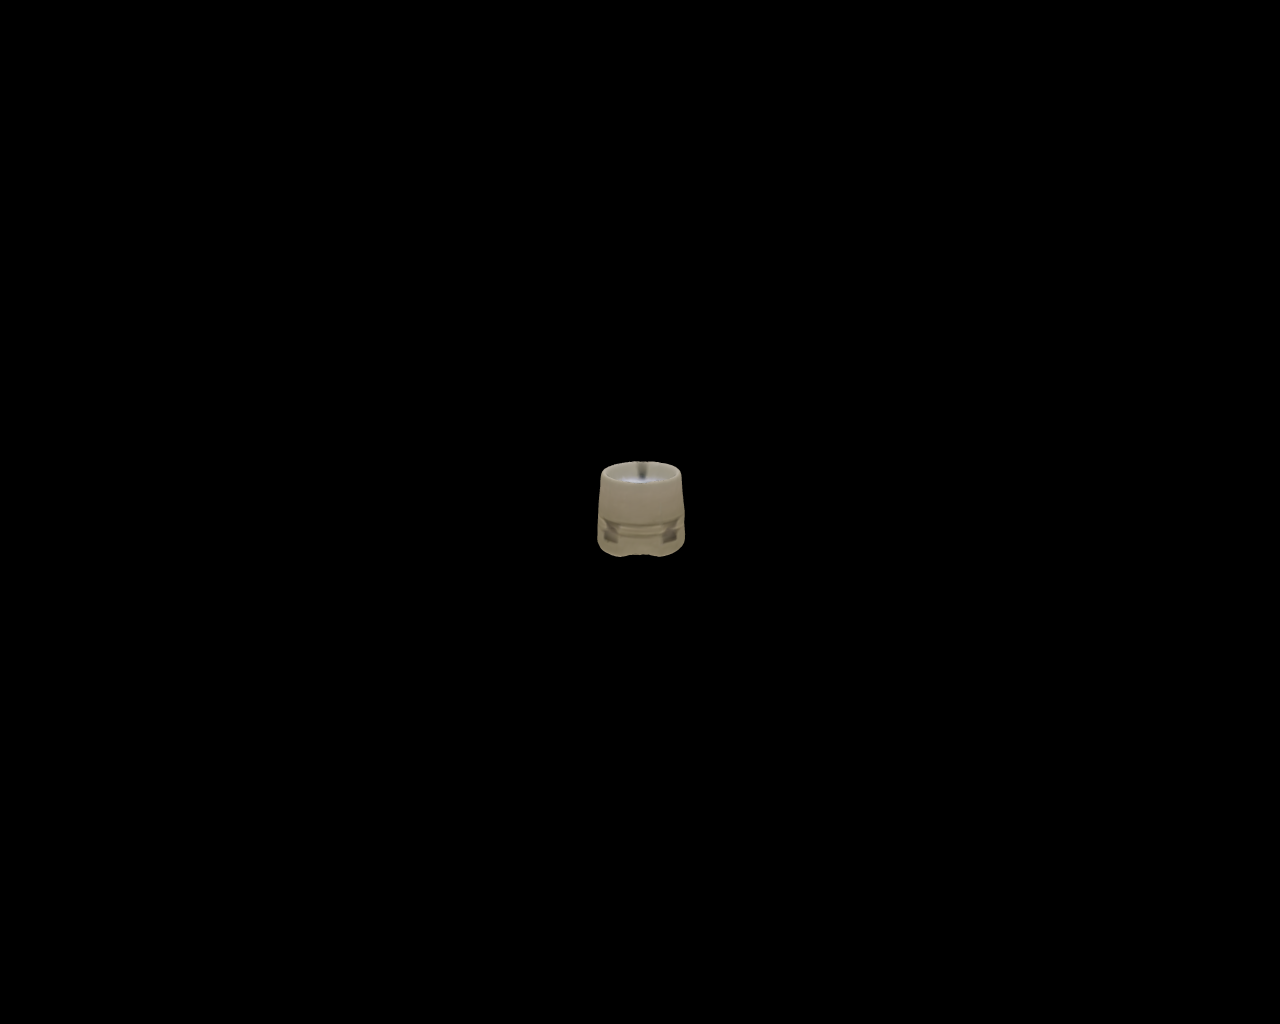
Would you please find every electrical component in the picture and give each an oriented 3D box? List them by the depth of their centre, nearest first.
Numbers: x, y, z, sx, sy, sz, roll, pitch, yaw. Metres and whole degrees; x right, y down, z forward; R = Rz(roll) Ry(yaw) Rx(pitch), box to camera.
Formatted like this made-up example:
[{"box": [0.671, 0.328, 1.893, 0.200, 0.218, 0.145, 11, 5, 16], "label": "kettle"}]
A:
[{"box": [0.001, -0.003, 0.650, 0.055, 0.047, 0.055, 0, 18, 0], "label": "electrical component"}]
